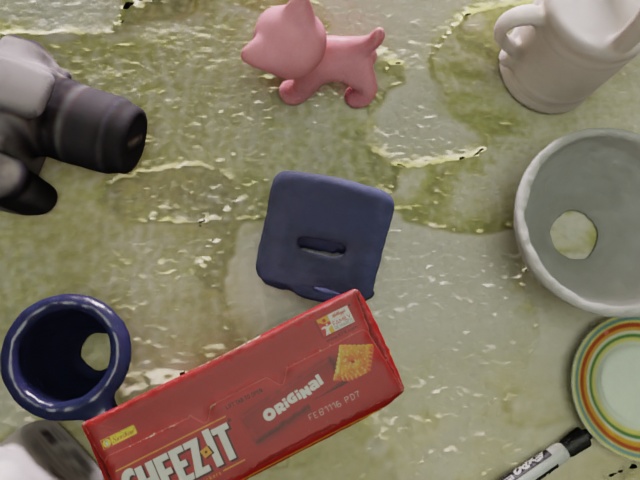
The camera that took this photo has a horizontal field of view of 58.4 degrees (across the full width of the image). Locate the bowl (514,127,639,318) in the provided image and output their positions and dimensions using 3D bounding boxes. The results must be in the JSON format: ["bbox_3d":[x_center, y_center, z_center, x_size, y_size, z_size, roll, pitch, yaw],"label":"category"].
[{"bbox_3d":[0.245,-0.011,0.516,0.167,0.074,0.167,1,79,-3],"label":"bowl"}]

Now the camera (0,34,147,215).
[{"bbox_3d":[-0.230,-0.091,0.487,0.137,0.101,0.143,16,79,0],"label":"camera"}]

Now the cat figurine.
[{"bbox_3d":[-0.004,-0.170,0.508,0.128,0.117,0.067,-2,79,-4],"label":"cat figurine"}]

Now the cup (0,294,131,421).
[{"bbox_3d":[-0.180,0.103,0.456,0.092,0.095,0.118,-34,83,-9],"label":"cup"}]

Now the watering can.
[{"bbox_3d":[0.242,-0.196,0.490,0.173,0.194,0.101,-28,82,-8],"label":"watering can"}]

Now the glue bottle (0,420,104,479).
[{"bbox_3d":[-0.211,0.171,0.402,0.037,0.173,0.078,-42,84,-10],"label":"glue bottle"}]

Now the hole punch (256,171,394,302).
[{"bbox_3d":[0.004,0.002,0.489,0.108,0.091,0.101,12,79,-1],"label":"hole punch"}]
